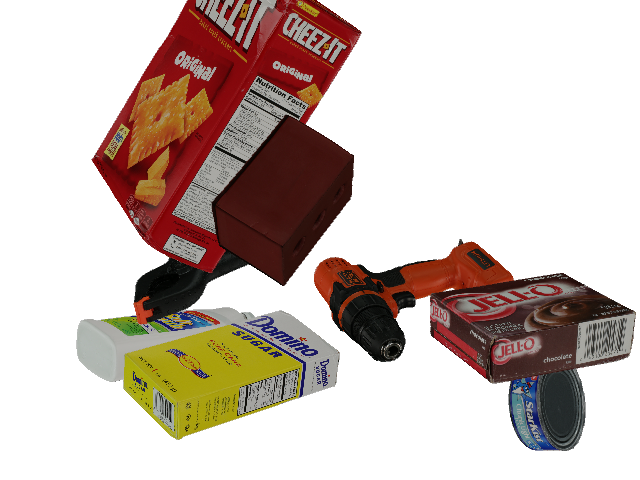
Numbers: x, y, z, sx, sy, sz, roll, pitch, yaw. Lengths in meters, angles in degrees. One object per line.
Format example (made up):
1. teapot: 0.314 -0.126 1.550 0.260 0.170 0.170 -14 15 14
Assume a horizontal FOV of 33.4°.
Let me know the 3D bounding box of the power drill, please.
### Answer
1. power drill: 0.103 0.059 1.111 0.187 0.057 0.184 -8 27 -17

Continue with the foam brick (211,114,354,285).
1. foam brick: -0.021 -0.024 0.639 0.051 0.078 0.053 30 -24 16

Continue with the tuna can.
1. tuna can: 0.207 0.149 0.977 0.034 0.086 0.085 -10 -7 40

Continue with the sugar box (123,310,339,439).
1. sugar box: -0.079 0.117 0.968 0.175 0.048 0.093 -16 34 -35

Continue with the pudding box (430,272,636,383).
1. pudding box: 0.144 0.058 0.738 0.113 0.039 0.090 -6 19 -20

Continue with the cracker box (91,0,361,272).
1. cracker box: -0.082 -0.108 0.825 0.072 0.214 0.164 25 14 -35

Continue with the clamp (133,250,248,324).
1. clamp: -0.146 0.039 1.220 0.120 0.039 0.171 -2 32 26

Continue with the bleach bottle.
1. bleach bottle: -0.199 0.130 1.463 0.250 0.068 0.103 -9 23 -41
